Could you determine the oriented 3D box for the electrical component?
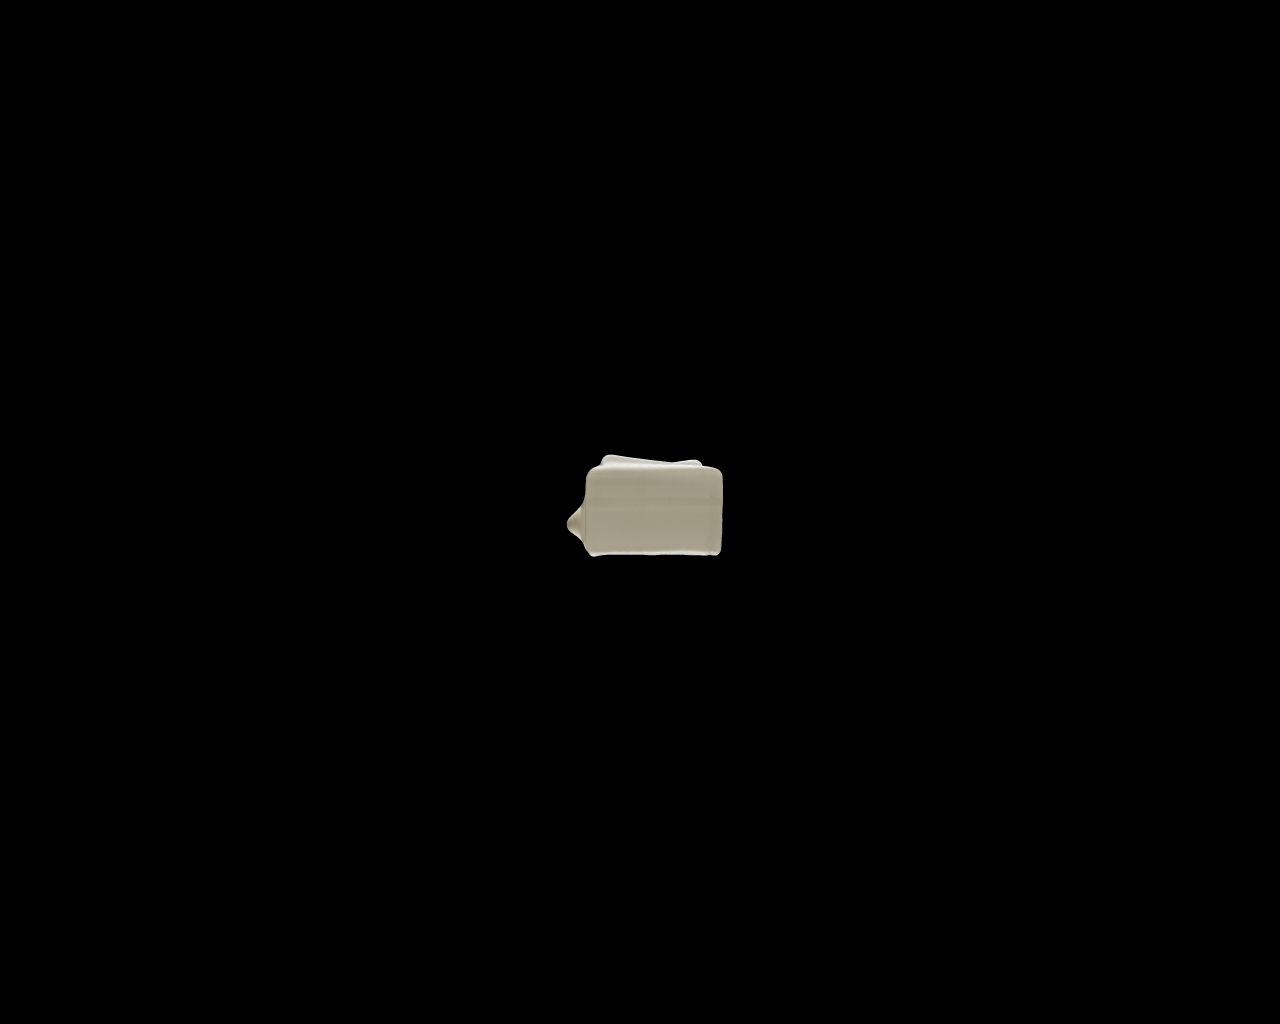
[{"bbox_3d":[0.001,-0.003,0.650,0.096,0.061,0.061,0,-4,-2],"label":"electrical component"}]
